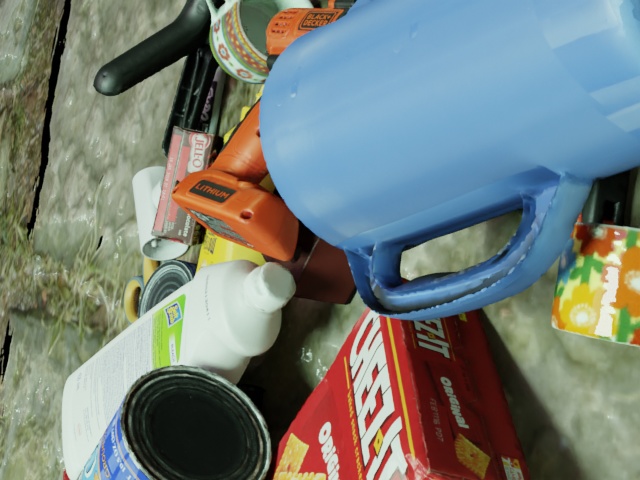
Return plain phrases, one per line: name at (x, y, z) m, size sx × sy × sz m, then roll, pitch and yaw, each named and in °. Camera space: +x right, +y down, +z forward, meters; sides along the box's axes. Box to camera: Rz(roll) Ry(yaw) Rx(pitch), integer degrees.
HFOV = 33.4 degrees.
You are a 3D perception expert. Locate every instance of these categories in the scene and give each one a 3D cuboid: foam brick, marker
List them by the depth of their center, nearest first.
foam brick at (-0.005, 0.001, 0.754) m, size 0.053 × 0.051 × 0.078 m, roll -64°, pitch 36°, yaw 22°
marker at (-0.097, -0.123, 0.958) m, size 0.020 × 0.020 × 0.121 m, roll 10°, pitch 89°, yaw 57°

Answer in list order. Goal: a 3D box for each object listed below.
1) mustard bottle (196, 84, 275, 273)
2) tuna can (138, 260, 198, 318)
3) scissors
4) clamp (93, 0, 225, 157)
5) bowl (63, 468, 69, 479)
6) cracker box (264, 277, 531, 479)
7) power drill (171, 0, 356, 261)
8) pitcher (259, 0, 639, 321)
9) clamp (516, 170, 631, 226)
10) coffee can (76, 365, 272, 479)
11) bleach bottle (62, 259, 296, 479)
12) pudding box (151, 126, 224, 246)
mustard bottle at (-0.056, -0.026, 0.832) m, size 0.096 × 0.058 × 0.191 m, roll -161°, pitch 84°, yaw -70°
tuna can at (-0.120, 0.061, 0.916) m, size 0.086 × 0.033 × 0.086 m, roll -19°, pitch 64°, yaw 43°
scissors at (-0.154, 0.098, 0.985) m, size 0.096 × 0.016 × 0.202 m, roll -34°, pitch 54°, yaw 47°
clamp at (-0.095, -0.167, 0.894) m, size 0.036 × 0.164 × 0.210 m, roll 33°, pitch 77°, yaw 18°
bowl at (-0.193, 0.243, 0.921) m, size 0.162 × 0.055 × 0.162 m, roll 179°, pitch 90°, yaw -75°
cracker box at (0.024, 0.152, 0.614) m, size 0.214 × 0.072 × 0.164 m, roll -60°, pitch 20°, yaw 28°
power drill at (-0.005, -0.079, 0.721) m, size 0.185 × 0.057 × 0.187 m, roll 16°, pitch 69°, yaw 51°
pitcher at (0.085, -0.064, 0.496) m, size 0.149 × 0.144 × 0.243 m, roll 54°, pitch 149°, yaw -12°
clamp at (0.130, -0.075, 0.584) m, size 0.120 × 0.039 × 0.171 m, roll -58°, pitch 42°, yaw 40°
coffee can at (-0.107, 0.165, 0.707) m, size 0.140 × 0.102 × 0.103 m, roll -56°, pitch 40°, yaw 37°
bleach bottle at (-0.101, 0.093, 0.765) m, size 0.251 × 0.068 × 0.102 m, roll -38°, pitch 51°, yaw 40°
pudding box at (-0.104, -0.044, 0.880) m, size 0.113 × 0.039 × 0.090 m, roll -69°, pitch -7°, yaw -87°
